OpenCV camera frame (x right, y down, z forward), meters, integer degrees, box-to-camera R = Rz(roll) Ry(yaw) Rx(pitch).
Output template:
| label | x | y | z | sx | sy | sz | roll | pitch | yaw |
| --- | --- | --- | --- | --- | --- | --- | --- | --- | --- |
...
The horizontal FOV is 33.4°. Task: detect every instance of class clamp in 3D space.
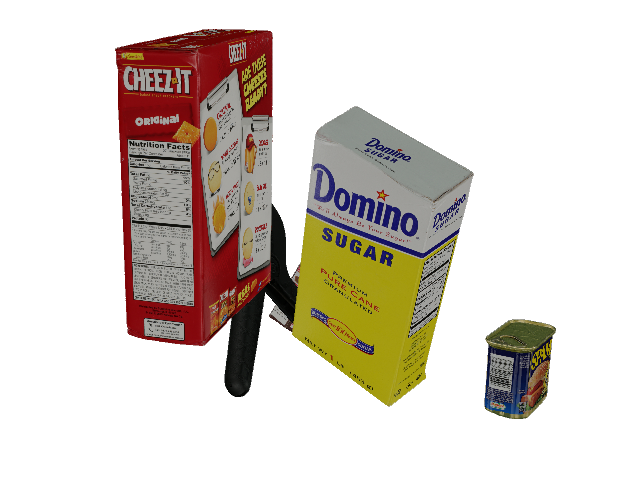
| label | x | y | z | sx | sy | sz | roll | pitch | yaw |
| --- | --- | --- | --- | --- | --- | --- | --- | --- | --- |
| clamp | -0.053 | 0.032 | 1.030 | 0.036 | 0.210 | 0.164 | -10 | 0 | 32 |

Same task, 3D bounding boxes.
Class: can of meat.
| label | x | y | z | sx | sy | sz | roll | pitch | yaw |
| --- | --- | --- | --- | --- | --- | --- | --- | --- | --- |
| can of meat | 0.221 | 0.143 | 1.191 | 0.058 | 0.084 | 0.101 | 10 | 15 | 28 |

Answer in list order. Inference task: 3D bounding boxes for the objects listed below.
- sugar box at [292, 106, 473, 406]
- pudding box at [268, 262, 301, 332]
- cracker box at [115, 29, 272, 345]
| label | x | y | z | sx | sy | sz | roll | pitch | yaw |
| --- | --- | --- | --- | --- | --- | --- | --- | --- | --- |
| sugar box | 0.033 | 0.014 | 0.673 | 0.093 | 0.176 | 0.048 | 33 | 49 | 28 |
| pudding box | -0.003 | 0.046 | 1.241 | 0.039 | 0.090 | 0.113 | 36 | 33 | 9 |
| cracker box | -0.092 | -0.048 | 0.817 | 0.072 | 0.214 | 0.164 | 4 | 16 | 15 |
